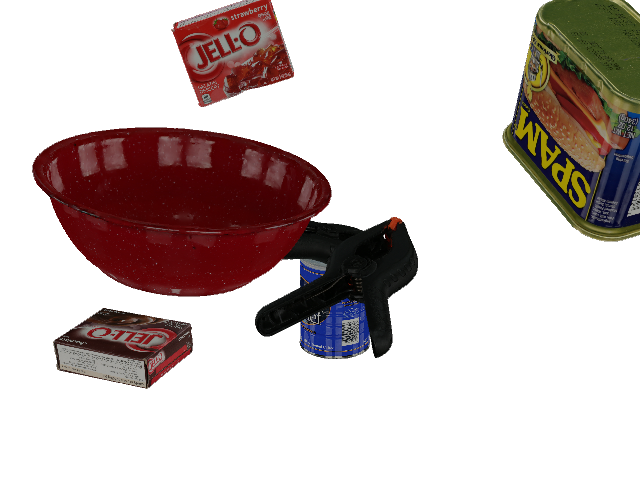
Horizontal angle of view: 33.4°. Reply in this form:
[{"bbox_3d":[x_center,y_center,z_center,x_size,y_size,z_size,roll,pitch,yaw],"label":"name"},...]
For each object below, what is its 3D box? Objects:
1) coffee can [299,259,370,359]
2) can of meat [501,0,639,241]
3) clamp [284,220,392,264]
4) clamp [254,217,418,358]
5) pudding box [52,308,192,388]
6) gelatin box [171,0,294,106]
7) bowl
[{"bbox_3d":[0.021,0.083,1.512,0.103,0.140,0.103,0,21,0],"label":"coffee can"},{"bbox_3d":[0.142,-0.065,0.542,0.057,0.084,0.102,-14,47,-18],"label":"can of meat"},{"bbox_3d":[-0.002,0.005,1.179,0.210,0.036,0.164,16,19,-5],"label":"clamp"},{"bbox_3d":[0.039,0.038,0.892,0.120,0.039,0.171,20,46,32],"label":"clamp"},{"bbox_3d":[-0.201,0.109,1.095,0.114,0.039,0.089,6,20,23],"label":"pudding box"},{"bbox_3d":[-0.075,-0.165,0.927,0.089,0.073,0.030,-17,24,4],"label":"gelatin box"},{"bbox_3d":[-0.077,-0.013,0.590,0.162,0.055,0.162,7,22,-3],"label":"bowl"}]
